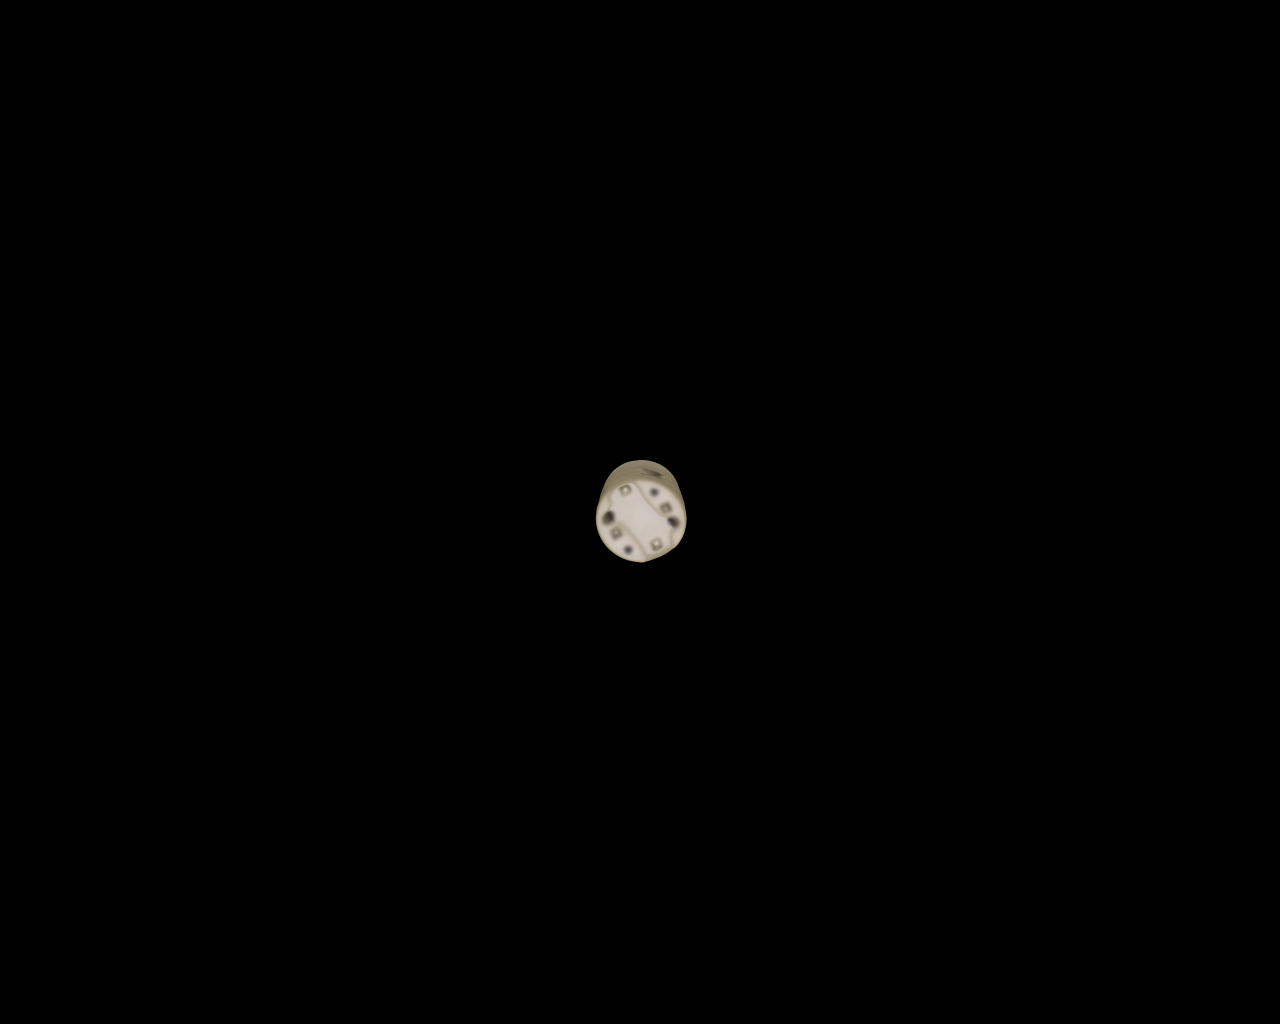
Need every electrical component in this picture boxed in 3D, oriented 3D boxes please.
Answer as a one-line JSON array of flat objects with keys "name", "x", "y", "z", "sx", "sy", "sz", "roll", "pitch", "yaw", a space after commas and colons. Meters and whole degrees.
[{"name": "electrical component", "x": 0.001, "y": -0.003, "z": 0.650, "sx": 0.055, "sy": 0.055, "sz": 0.047, "roll": 0, "pitch": 21, "yaw": 0}]
